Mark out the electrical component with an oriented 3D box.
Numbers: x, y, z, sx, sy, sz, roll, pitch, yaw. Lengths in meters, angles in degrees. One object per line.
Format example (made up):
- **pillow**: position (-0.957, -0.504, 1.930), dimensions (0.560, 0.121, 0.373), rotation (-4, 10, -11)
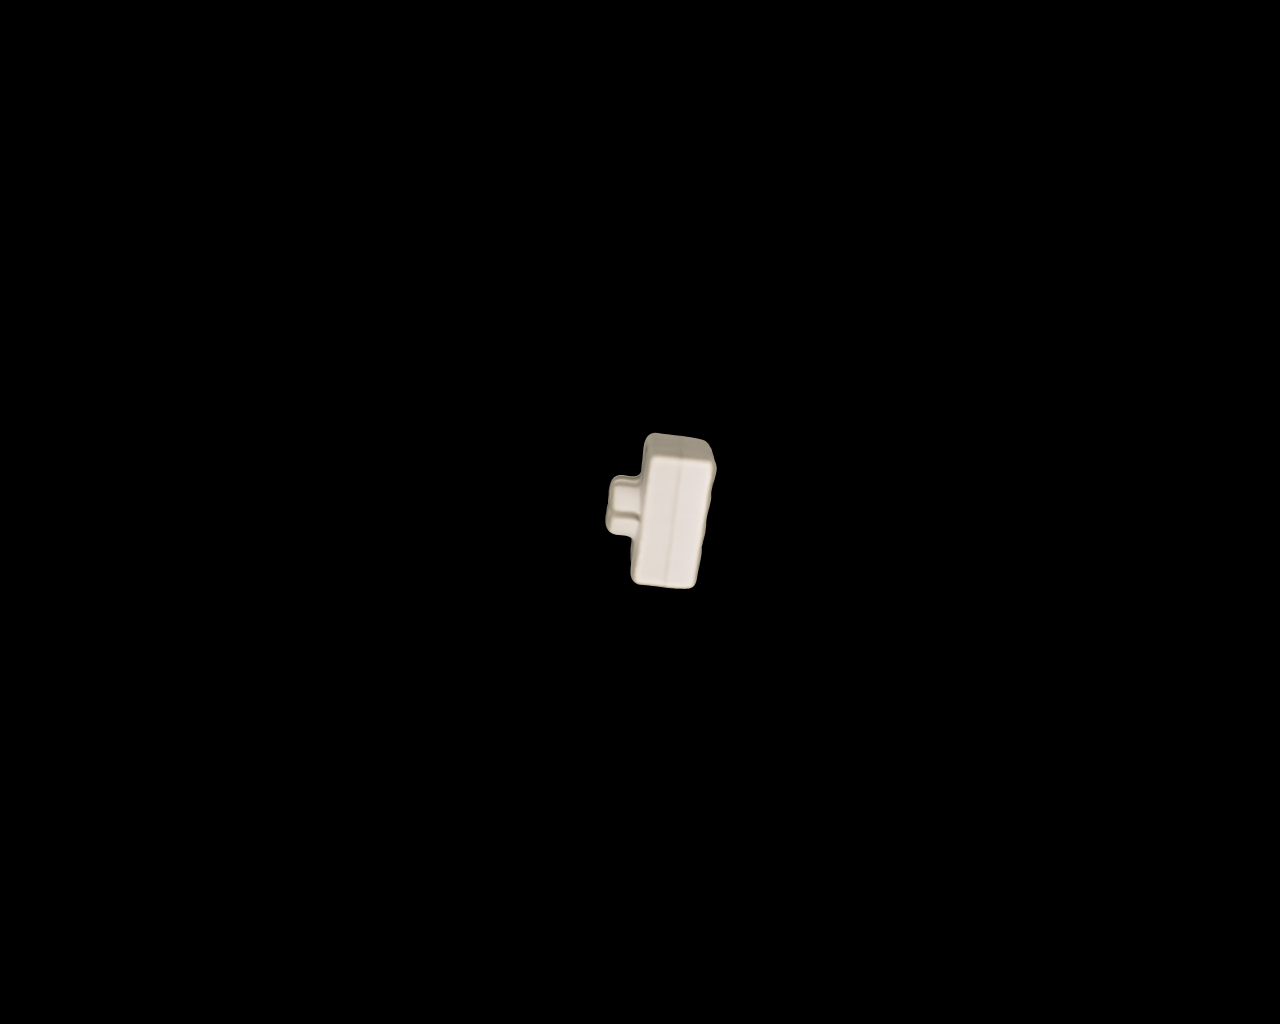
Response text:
- **electrical component**: position (0.001, -0.003, 0.650), dimensions (0.076, 0.083, 0.047), rotation (7, 20, -2)
